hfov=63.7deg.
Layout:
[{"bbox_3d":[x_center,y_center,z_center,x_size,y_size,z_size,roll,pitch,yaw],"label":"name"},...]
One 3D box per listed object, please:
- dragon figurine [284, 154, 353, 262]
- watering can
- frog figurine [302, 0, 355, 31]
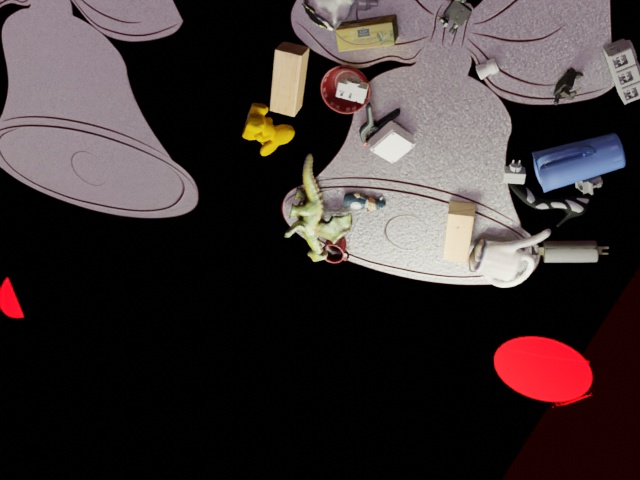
[{"bbox_3d":[0.006,-0.096,1.911,0.243,0.124,0.403,18,114,2],"label":"dragon figurine"},{"bbox_3d":[0.655,0.051,1.824,0.224,0.106,0.339,15,139,6],"label":"watering can"},{"bbox_3d":[0.034,-0.700,1.491,0.137,0.123,0.159,38,92,-2],"label":"frog figurine"}]
